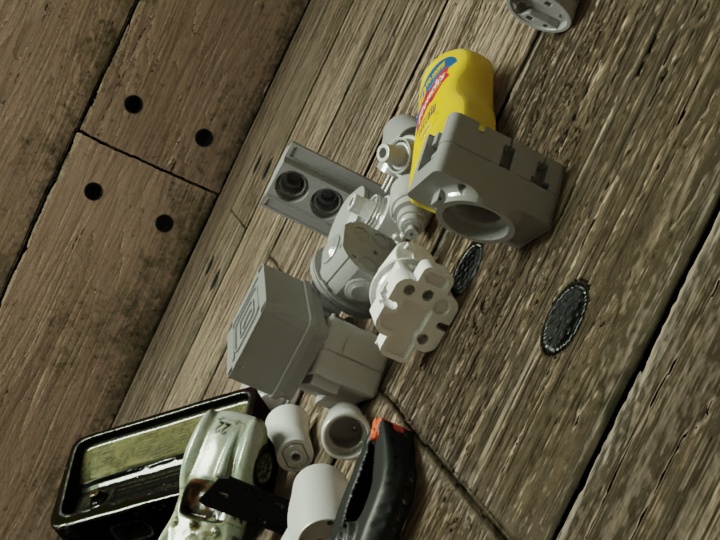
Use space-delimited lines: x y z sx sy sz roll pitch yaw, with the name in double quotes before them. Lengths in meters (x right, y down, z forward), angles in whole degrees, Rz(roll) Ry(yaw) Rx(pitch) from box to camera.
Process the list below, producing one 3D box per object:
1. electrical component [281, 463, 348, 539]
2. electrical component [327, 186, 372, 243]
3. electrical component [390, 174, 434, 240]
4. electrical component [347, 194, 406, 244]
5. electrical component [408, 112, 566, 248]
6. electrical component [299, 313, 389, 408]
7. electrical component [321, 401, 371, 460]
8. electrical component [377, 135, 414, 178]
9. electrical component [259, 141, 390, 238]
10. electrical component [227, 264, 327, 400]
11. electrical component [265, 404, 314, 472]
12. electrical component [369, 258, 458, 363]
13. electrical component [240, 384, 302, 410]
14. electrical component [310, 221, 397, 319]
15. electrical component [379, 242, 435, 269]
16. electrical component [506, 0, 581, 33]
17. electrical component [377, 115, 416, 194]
"electrical component" -0.037 0.202 0.831 0.079 0.043 0.077 -61 15 16
"electrical component" 0.003 -0.039 1.078 0.080 0.051 0.080 -58 15 26
"electrical component" 0.047 -0.054 0.965 0.040 0.040 0.078 -56 17 33
"electrical component" 0.019 -0.052 1.018 0.048 0.062 0.048 -58 15 26
"electrical component" 0.084 -0.055 0.723 0.050 0.089 0.055 -38 30 62
"electrical component" -0.022 0.085 0.938 0.096 0.062 0.061 -33 35 65
"electrical component" -0.012 0.129 0.876 0.040 0.040 0.046 -64 7 5
"electrical component" 0.044 -0.105 1.002 0.048 0.062 0.048 -7 81 49
"electrical component" -0.034 -0.081 1.140 0.078 0.121 0.063 -59 12 24
"electrical component" -0.072 0.052 0.921 0.078 0.057 0.113 -62 14 14
"electrical component" -0.065 0.160 1.013 0.044 0.044 0.065 -62 19 14
"electrical component" 0.038 0.024 0.829 0.078 0.058 0.057 -62 17 15
"electrical component" -0.095 0.126 1.161 0.080 0.051 0.080 -58 15 26
"electrical component" 0.000 0.000 0.968 0.051 0.080 0.080 -49 21 34
"electrical component" 0.032 0.010 0.908 0.078 0.040 0.040 -53 18 42
"electrical component" 0.149 -0.222 0.846 0.047 0.055 0.055 -65 13 -12
"electrical component" 0.042 -0.113 1.078 0.079 0.043 0.077 -63 14 11
